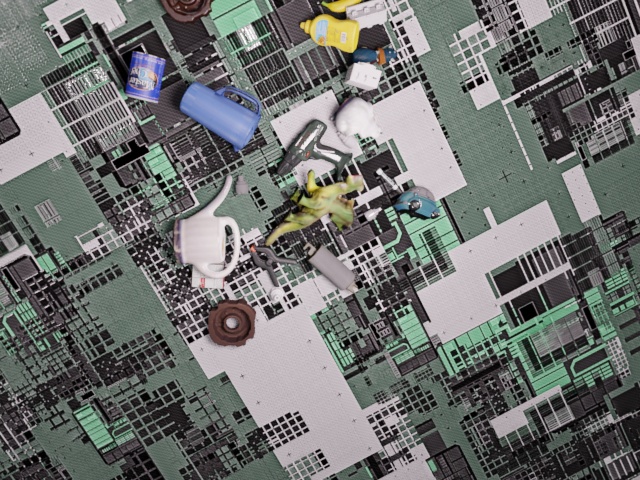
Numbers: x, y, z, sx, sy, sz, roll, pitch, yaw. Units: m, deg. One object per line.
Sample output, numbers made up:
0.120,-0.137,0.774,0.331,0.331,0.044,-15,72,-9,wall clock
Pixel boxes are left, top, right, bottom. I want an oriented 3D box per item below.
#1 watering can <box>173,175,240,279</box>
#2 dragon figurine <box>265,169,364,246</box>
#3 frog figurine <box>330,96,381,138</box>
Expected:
-0.383,-0.042,1.730,0.224,0.104,0.348,-2,87,-4,watering can
0.005,-0.088,1.740,0.241,0.125,0.403,23,125,-22,dragon figurine
0.129,-0.391,1.703,0.159,0.121,0.139,43,75,1,frog figurine
